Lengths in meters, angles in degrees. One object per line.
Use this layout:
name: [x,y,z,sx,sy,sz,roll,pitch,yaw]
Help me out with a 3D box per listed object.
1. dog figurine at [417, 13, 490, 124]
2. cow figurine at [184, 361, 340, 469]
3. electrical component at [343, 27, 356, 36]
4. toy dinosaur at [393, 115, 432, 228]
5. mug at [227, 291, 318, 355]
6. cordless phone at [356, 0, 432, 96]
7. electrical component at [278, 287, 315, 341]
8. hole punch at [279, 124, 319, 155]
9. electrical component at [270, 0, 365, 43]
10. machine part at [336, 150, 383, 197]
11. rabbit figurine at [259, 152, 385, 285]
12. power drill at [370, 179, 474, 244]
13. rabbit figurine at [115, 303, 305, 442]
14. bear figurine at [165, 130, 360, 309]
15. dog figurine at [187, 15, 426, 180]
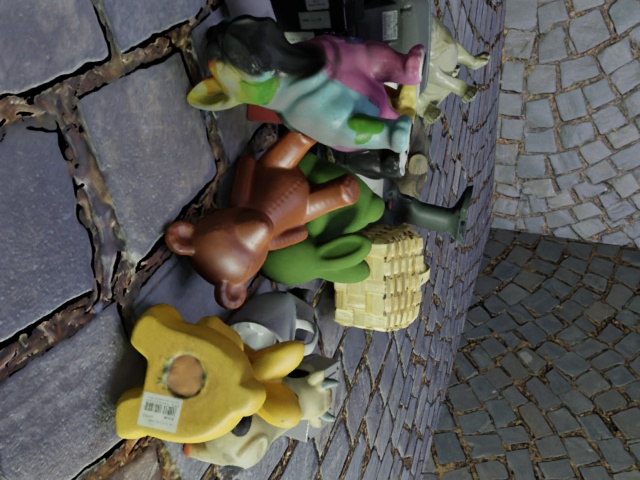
dog figurine: [0.144,-0.290,0.844,0.190,0.172,0.121,33,55,-23]
cow figurine: [-0.059,0.201,0.650,0.195,0.127,0.085,-25,125,-60]
electrical component: [0.015,-0.311,0.685,0.119,0.075,0.048,79,29,-49]
toy dinosaur: [0.175,-0.176,1.093,0.198,0.105,0.470,-63,162,-52]
mug: [-0.055,0.106,0.659,0.107,0.110,0.080,-64,151,-64]
cordless phone: [0.090,-0.283,0.702,0.184,0.089,0.146,-88,173,-46]
electrical component: [-0.044,0.113,0.762,0.078,0.045,0.102,28,68,-37]
hole punch: [0.011,-0.180,0.716,0.116,0.092,0.142,-29,122,-66]
electrical component: [-0.015,-0.270,0.579,0.058,0.115,0.134,-51,144,-43]
machine part: [0.064,-0.111,0.847,0.243,0.079,0.079,87,24,-50]
rabbit figurine: [-0.001,-0.002,0.708,0.170,0.159,0.121,-53,158,-20]
power drill: [0.168,-0.069,0.974,0.231,0.207,0.086,81,19,-45]
rabbit figurine: [-0.096,0.129,0.537,0.173,0.162,0.122,75,16,-78]
bear figurine: [-0.058,-0.030,0.569,0.120,0.132,0.196,53,34,-11]
dog figurine: [-0.012,-0.141,0.526,0.191,0.219,0.108,61,44,-79]
